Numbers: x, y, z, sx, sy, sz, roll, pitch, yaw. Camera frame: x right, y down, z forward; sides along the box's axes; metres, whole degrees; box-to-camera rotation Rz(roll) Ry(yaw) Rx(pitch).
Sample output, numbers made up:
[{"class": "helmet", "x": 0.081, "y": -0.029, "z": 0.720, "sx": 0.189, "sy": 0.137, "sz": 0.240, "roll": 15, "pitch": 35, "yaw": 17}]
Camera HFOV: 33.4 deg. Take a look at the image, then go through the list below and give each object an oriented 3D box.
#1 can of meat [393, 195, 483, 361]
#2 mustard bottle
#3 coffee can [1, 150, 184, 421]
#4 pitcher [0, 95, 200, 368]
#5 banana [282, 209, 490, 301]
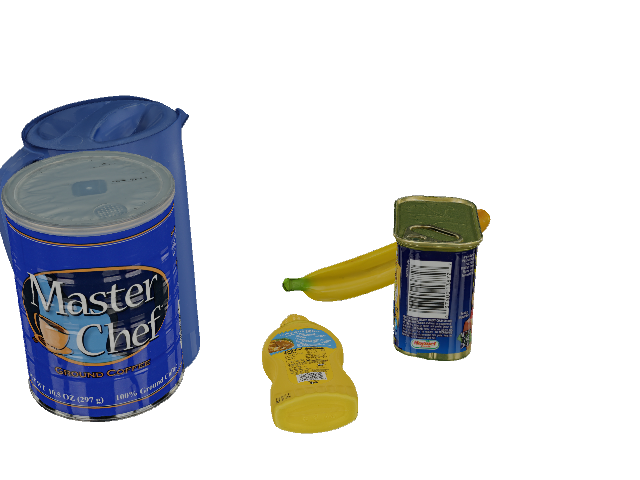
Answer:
[{"class": "can of meat", "x": 0.077, "y": 0.024, "z": 0.726, "sx": 0.057, "sy": 0.084, "sz": 0.102, "roll": 3, "pitch": 19, "yaw": 3}, {"class": "mustard bottle", "x": -0.019, "y": 0.144, "z": 1.247, "sx": 0.096, "sy": 0.058, "sz": 0.191, "roll": -7, "pitch": 30, "yaw": -7}, {"class": "coffee can", "x": -0.140, "y": 0.027, "z": 0.674, "sx": 0.103, "sy": 0.140, "sz": 0.103, "roll": 1, "pitch": 29, "yaw": -1}, {"class": "pitcher", "x": -0.182, "y": 0.006, "z": 0.934, "sx": 0.149, "sy": 0.243, "sz": 0.145, "roll": -4, "pitch": 26, "yaw": 2}, {"class": "banana", "x": 0.066, "y": 0.020, "z": 0.988, "sx": 0.198, "sy": 0.037, "sz": 0.069, "roll": -22, "pitch": -7, "yaw": 9}]
